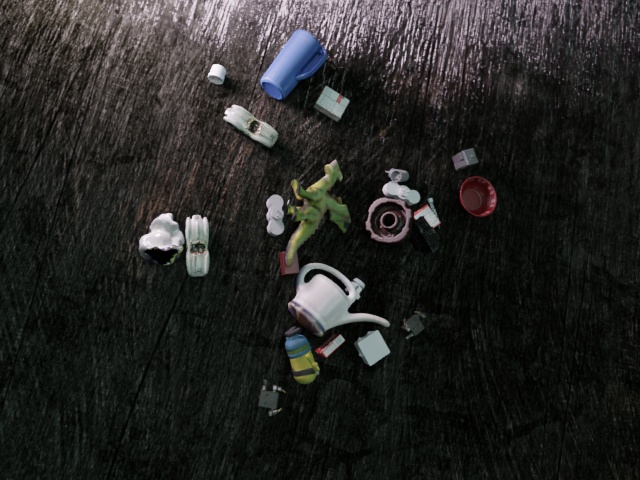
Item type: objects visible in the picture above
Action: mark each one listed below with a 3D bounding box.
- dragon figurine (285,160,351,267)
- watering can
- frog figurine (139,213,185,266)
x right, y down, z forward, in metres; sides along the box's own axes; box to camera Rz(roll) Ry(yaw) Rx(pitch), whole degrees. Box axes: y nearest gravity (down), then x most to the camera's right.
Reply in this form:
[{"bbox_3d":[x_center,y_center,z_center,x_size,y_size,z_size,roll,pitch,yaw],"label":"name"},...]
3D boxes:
[{"bbox_3d":[0.005,-0.090,1.784,0.242,0.121,0.416,13,73,-23],"label":"dragon figurine"},{"bbox_3d":[0.044,0.228,1.707,0.350,0.102,0.227,40,68,14],"label":"watering can"},{"bbox_3d":[-0.501,-0.003,1.626,0.138,0.119,0.163,-15,48,-11],"label":"frog figurine"}]
